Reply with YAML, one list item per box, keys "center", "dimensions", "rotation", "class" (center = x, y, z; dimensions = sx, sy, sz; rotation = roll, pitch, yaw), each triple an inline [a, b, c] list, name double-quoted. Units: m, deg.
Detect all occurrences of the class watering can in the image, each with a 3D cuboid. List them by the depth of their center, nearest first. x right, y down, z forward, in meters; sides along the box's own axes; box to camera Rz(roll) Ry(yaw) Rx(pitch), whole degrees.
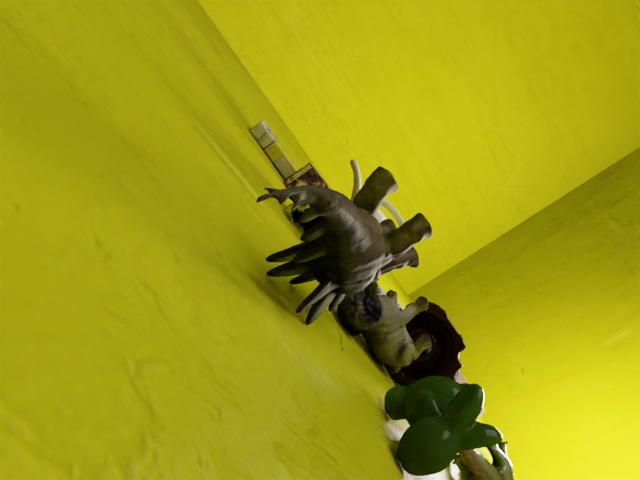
- center: [0.132, -0.062, 1.616]
  dimensions: [0.348, 0.222, 0.105]
  rotation: [56, 24, 0]
  class: "watering can"

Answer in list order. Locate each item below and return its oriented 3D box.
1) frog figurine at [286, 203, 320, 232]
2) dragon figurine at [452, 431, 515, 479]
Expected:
- center: [0.003, -0.056, 1.121]
  dimensions: [0.137, 0.121, 0.161]
  rotation: [37, 18, 2]
  class: "frog figurine"
- center: [0.341, 0.504, 0.959]
  dimensions: [0.403, 0.121, 0.248]
  rotation: [46, 20, -49]
  class: "dragon figurine"
